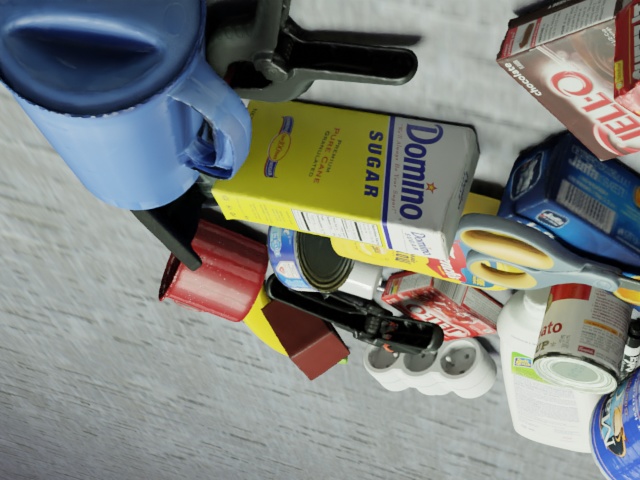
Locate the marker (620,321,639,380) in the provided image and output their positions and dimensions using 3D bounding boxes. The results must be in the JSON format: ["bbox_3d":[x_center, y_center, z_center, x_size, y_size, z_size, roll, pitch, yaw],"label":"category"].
[{"bbox_3d":[0.279,0.105,0.967,0.020,0.020,0.121,13,153,15],"label":"marker"}]

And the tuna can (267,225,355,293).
[{"bbox_3d":[-0.006,0.001,0.899,0.034,0.086,0.086,1,148,38],"label":"tuna can"}]

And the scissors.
[{"bbox_3d":[0.188,0.030,0.755,0.201,0.016,0.096,22,157,-1],"label":"scissors"}]

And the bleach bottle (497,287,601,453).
[{"bbox_3d":[0.218,0.113,0.980,0.103,0.068,0.251,9,150,20],"label":"bleach bottle"}]

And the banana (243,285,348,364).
[{"bbox_3d":[-0.047,0.084,1.151,0.070,0.037,0.197,-20,138,27],"label":"banana"}]

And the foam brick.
[{"bbox_3d":[-0.014,0.092,1.079,0.078,0.051,0.053,55,-179,42],"label":"foam brick"}]

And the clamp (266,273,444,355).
[{"bbox_3d":[0.057,0.082,0.996,0.165,0.036,0.209,18,173,24],"label":"clamp"}]

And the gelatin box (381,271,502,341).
[{"bbox_3d":[0.114,0.060,0.988,0.089,0.030,0.073,34,152,-25],"label":"gelatin box"}]

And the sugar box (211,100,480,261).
[{"bbox_3d":[0.019,-0.048,0.778,0.176,0.093,0.048,9,153,21],"label":"sugar box"}]

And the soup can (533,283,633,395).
[{"bbox_3d":[0.211,0.062,0.839,0.068,0.102,0.068,17,155,8],"label":"soup can"}]

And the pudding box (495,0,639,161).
[{"bbox_3d":[0.174,-0.097,0.628,0.113,0.039,0.090,37,149,-28],"label":"pudding box"}]

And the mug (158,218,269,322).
[{"bbox_3d":[-0.105,0.035,1.029,0.081,0.093,0.117,22,136,-14],"label":"mug"}]

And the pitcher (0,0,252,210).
[{"bbox_3d":[-0.127,-0.097,0.719,0.145,0.149,0.243,-11,166,-5],"label":"pitcher"}]

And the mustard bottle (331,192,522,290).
[{"bbox_3d":[0.105,-0.002,0.843,0.192,0.058,0.096,14,148,14],"label":"mustard bottle"}]

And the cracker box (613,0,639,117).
[{"bbox_3d":[0.268,-0.099,0.486,0.164,0.072,0.214,27,145,-19],"label":"cracker box"}]

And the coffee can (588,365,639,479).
[{"bbox_3d":[0.273,0.138,0.811,0.103,0.102,0.140,18,159,6],"label":"coffee can"}]

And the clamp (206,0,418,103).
[{"bbox_3d":[-0.016,-0.124,0.719,0.120,0.039,0.172,36,157,-19],"label":"clamp"}]
